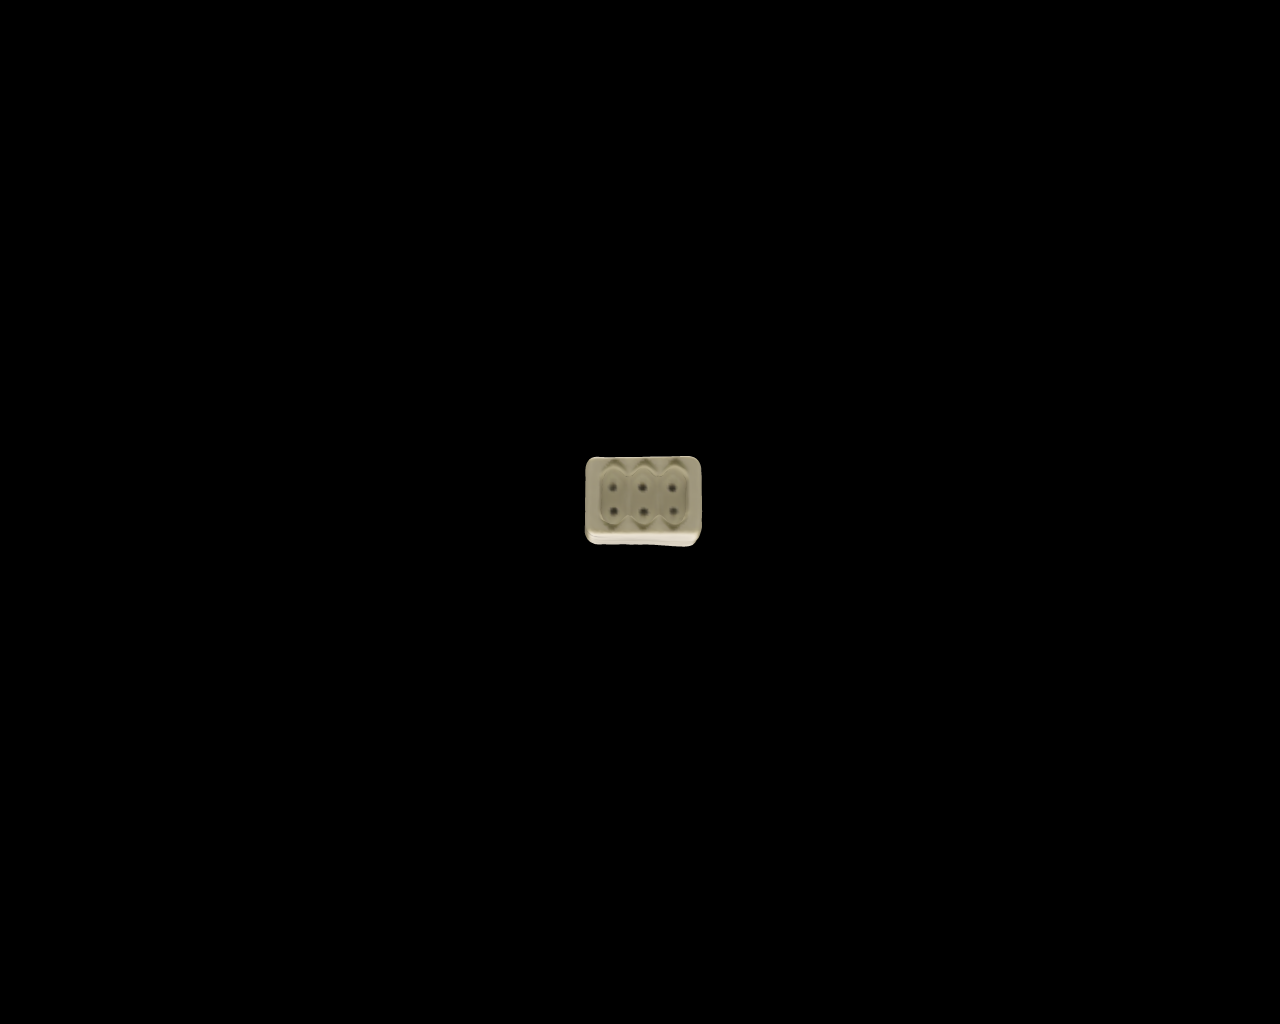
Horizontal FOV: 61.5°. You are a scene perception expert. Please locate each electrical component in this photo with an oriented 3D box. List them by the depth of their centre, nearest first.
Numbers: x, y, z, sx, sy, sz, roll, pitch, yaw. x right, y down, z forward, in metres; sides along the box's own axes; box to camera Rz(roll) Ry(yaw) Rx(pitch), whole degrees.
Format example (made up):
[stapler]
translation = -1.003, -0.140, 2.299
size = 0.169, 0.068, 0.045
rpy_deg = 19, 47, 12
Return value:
[electrical component]
translation = 0.001, -0.003, 0.650
size = 0.066, 0.047, 0.076
rpy_deg = 0, -11, -2
